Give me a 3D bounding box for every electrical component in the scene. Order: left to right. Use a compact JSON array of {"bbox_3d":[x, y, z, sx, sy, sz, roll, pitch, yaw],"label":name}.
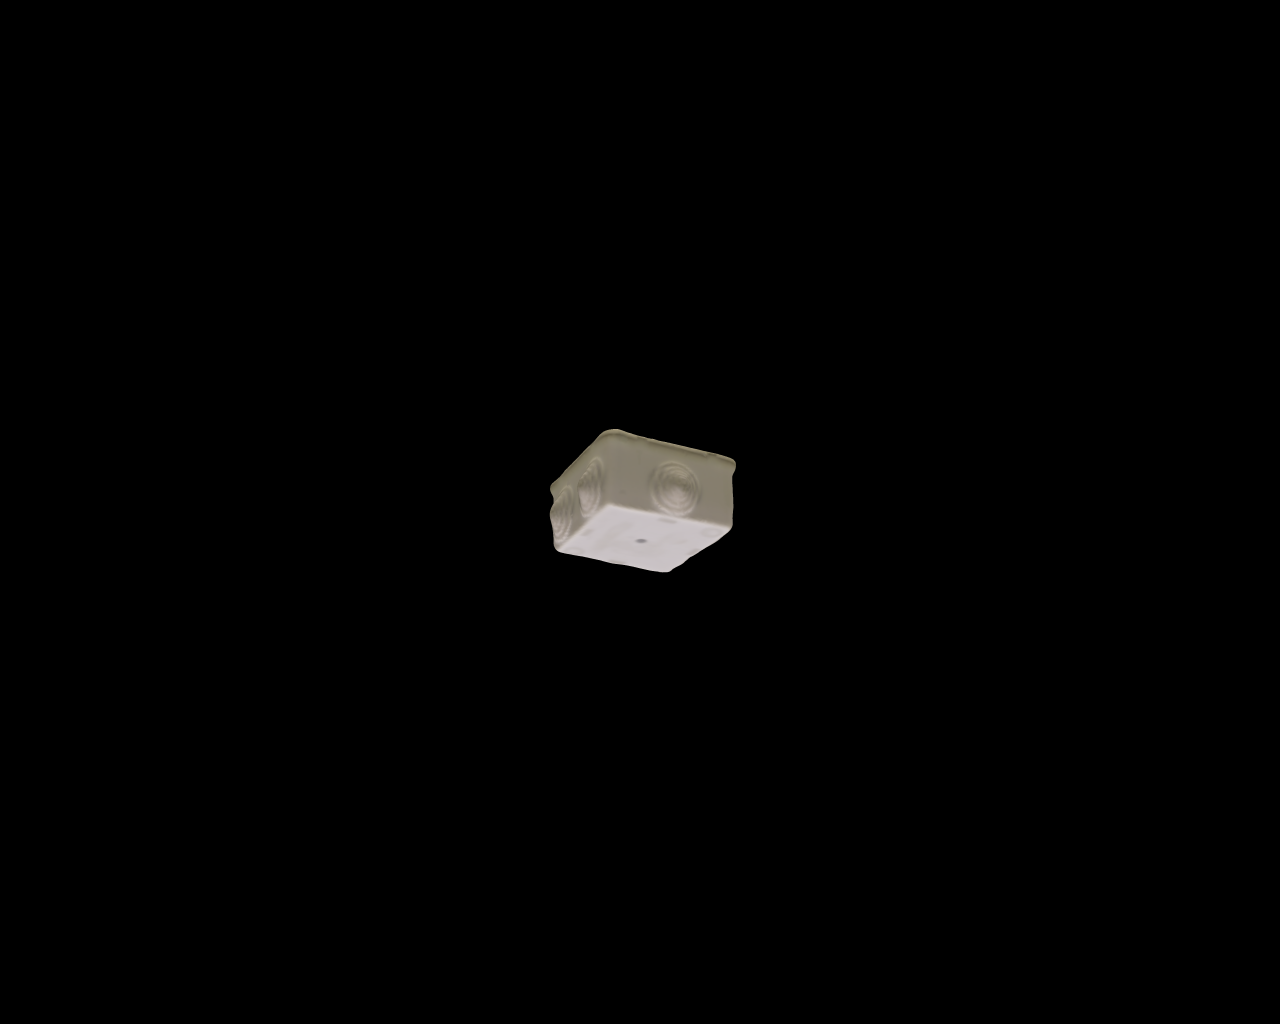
[{"bbox_3d":[0.001,-0.003,0.650,0.100,0.048,0.099,12,-27,-25],"label":"electrical component"}]
